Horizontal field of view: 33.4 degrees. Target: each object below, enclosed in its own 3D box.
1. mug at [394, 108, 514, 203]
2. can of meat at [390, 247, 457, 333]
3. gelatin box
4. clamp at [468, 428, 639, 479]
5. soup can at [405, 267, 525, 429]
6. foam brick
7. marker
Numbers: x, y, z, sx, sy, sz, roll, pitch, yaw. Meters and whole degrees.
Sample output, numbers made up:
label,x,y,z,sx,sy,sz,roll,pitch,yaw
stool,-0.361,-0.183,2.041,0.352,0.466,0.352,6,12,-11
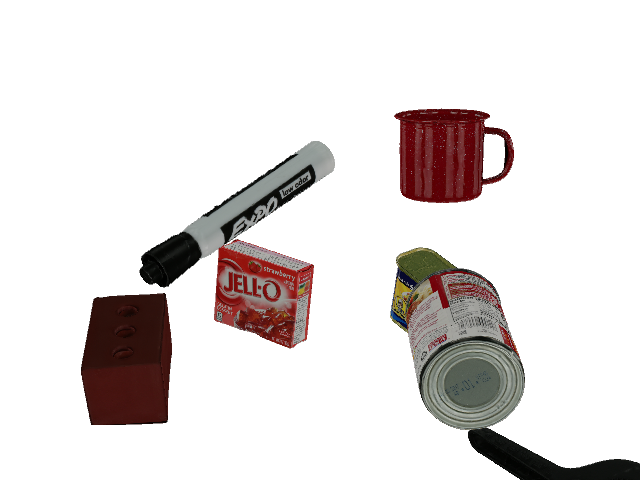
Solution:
label,x,y,z,sx,sy,sz,roll,pitch,yaw
mug,0.131,-0.084,1.050,0.117,0.081,0.093,2,14,11
can of meat,0.130,0.071,1.243,0.057,0.084,0.102,-19,41,-33
gelatin box,-0.052,0.046,0.945,0.089,0.073,0.030,18,23,29
clamp,0.203,0.223,0.865,0.210,0.036,0.164,2,37,24
soup can,0.094,0.070,0.706,0.068,0.068,0.102,0,23,0
foam brick,-0.130,0.080,0.724,0.053,0.051,0.078,-3,34,-4
marker,-0.039,-0.014,0.518,0.120,0.020,0.020,-36,22,-33
